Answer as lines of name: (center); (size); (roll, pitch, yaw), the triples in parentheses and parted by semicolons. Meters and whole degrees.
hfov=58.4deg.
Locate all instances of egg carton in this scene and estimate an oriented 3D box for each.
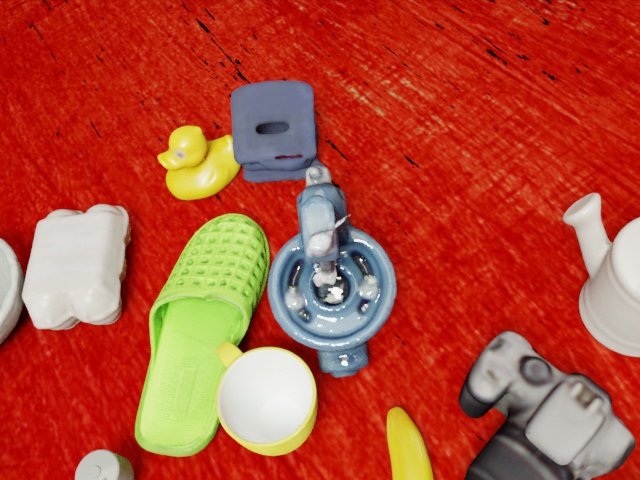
egg carton: (-0.272, 0.029, 0.652); (0.107, 0.069, 0.150); (-8, 60, 3)

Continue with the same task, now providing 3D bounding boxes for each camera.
camera: (0.175, 0.171, 0.497); (0.137, 0.101, 0.142); (-43, 64, -17)

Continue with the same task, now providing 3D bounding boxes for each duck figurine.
duck figurine: (-0.150, -0.106, 0.705); (0.104, 0.086, 0.077); (-30, 61, -10)

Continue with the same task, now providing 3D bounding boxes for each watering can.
watering can: (0.301, 0.024, 0.512); (0.172, 0.194, 0.101); (16, 63, 16)

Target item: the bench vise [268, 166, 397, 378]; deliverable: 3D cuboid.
bench vise: (-0.006, 0.007, 0.545); (0.121, 0.220, 0.207); (-24, 60, -7)

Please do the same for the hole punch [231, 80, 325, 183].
hole punch: (-0.052, -0.133, 0.706); (0.108, 0.091, 0.101); (-5, 60, 5)

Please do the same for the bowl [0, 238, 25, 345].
bowl: (-0.398, 0.077, 0.637); (0.167, 0.075, 0.167); (-3, 60, 5)
